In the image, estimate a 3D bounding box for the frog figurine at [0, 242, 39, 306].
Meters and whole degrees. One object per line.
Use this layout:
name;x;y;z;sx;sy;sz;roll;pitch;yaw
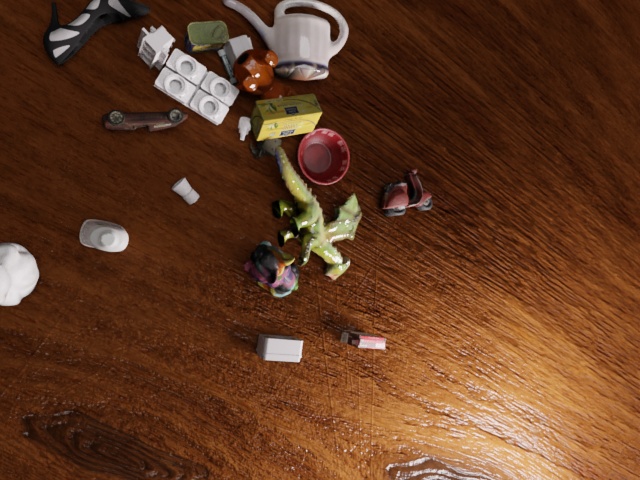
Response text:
frog figurine;-0.683;0.076;1.119;0.123;0.137;0.159;3;1;-24

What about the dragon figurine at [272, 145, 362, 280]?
dragon figurine;0.004;-0.073;1.442;0.244;0.406;0.123;-13;16;-29

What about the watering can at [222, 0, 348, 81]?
watering can;-0.092;-0.553;1.413;0.348;0.224;0.104;1;0;-11
